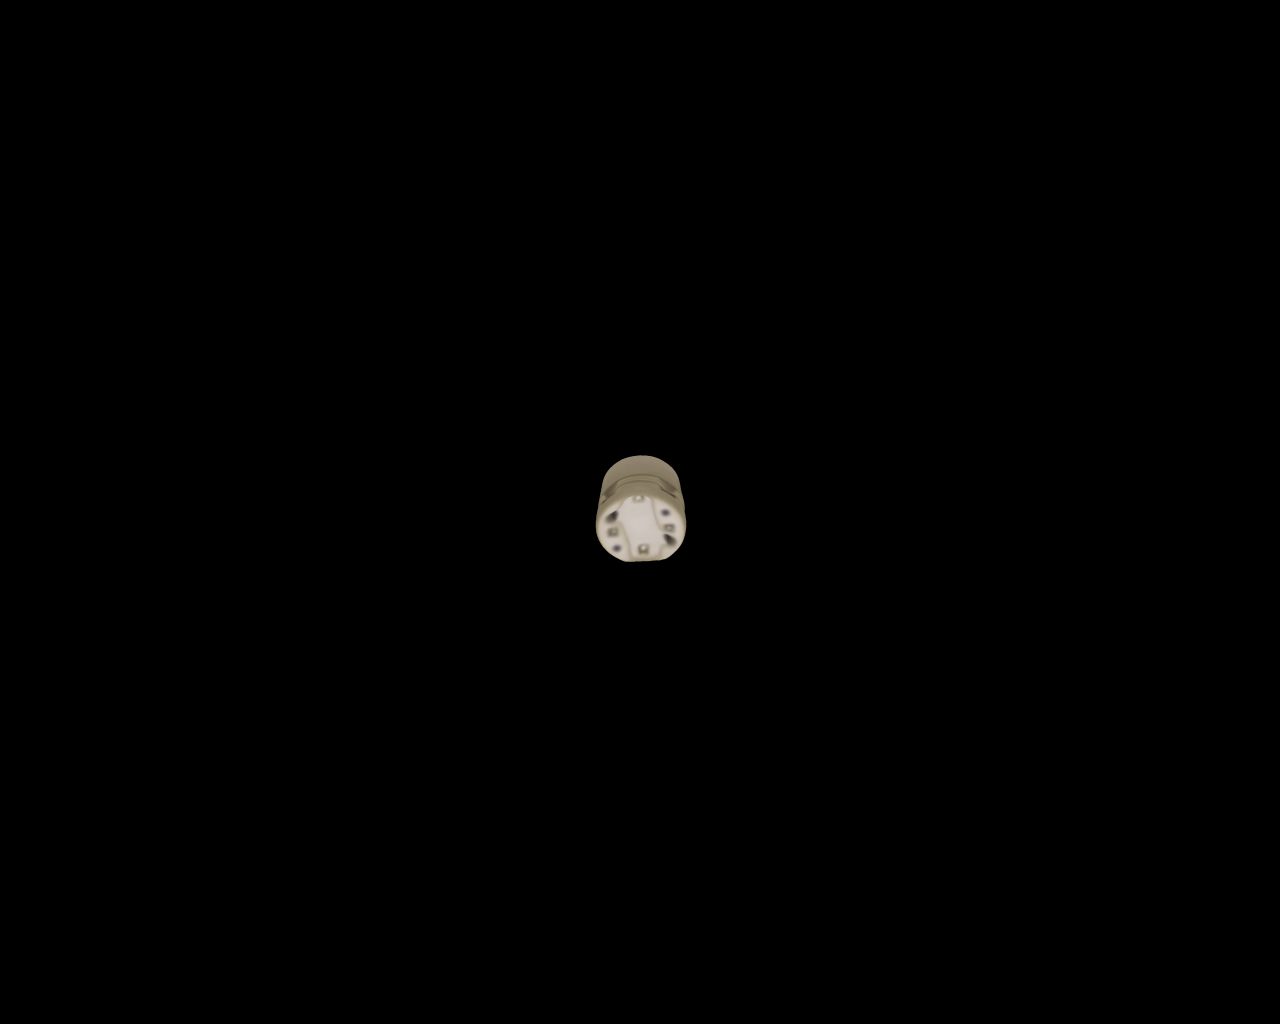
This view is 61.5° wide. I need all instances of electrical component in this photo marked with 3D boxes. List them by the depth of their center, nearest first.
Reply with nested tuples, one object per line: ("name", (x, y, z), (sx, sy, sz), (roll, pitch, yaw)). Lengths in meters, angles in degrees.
("electrical component", (0.001, -0.003, 0.650), (0.055, 0.055, 0.047), (0, 37, 0))
